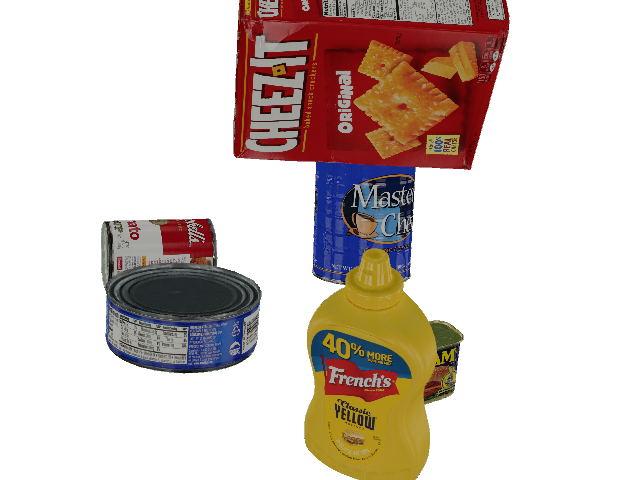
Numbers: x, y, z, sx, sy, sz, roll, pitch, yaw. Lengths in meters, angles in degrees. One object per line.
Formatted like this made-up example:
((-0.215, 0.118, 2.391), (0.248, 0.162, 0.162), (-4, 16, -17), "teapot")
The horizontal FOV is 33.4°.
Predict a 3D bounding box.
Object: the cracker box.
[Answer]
((0.036, -0.138, 0.895), (0.213, 0.072, 0.164), (2, -38, -5), "cracker box")

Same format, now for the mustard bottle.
((0.037, 0.090, 0.786), (0.096, 0.192, 0.058), (17, 36, 23), "mustard bottle")

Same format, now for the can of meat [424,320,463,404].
((0.124, 0.156, 1.331), (0.101, 0.084, 0.058), (-12, 29, -28), "can of meat")

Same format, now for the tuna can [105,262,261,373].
((-0.076, 0.042, 0.593), (0.086, 0.034, 0.086), (4, 17, -2), "tuna can")

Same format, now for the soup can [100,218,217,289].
((-0.156, 0.014, 1.024), (0.102, 0.068, 0.069), (-1, 0, -18), "soup can")

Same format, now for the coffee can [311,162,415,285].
((0.044, -0.034, 1.083), (0.103, 0.140, 0.103), (2, 13, -1), "coffee can")
